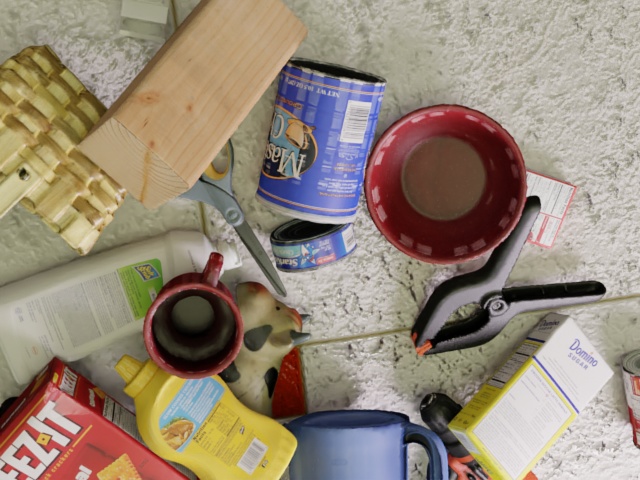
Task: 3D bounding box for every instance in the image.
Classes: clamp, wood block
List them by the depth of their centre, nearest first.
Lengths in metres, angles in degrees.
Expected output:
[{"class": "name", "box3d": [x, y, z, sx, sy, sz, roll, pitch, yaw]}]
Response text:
[{"class": "wood block", "box3d": [-0.111, -0.138, 0.962, 0.090, 0.091, 0.206, 43, 60, -17]}, {"class": "clamp", "box3d": [0.193, 0.063, 1.138, 0.210, 0.036, 0.164, -40, 121, 18]}]

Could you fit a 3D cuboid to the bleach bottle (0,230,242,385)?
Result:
[{"class": "bleach bottle", "box3d": [-0.199, 0.058, 1.083, 0.250, 0.068, 0.102, -18, 109, -4]}]

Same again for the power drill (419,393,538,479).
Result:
[{"class": "power drill", "box3d": [0.130, 0.281, 1.198, 0.188, 0.057, 0.184, -44, 108, 7]}]

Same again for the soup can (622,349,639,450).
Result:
[{"class": "soup can", "box3d": [0.378, 0.180, 1.195, 0.068, 0.068, 0.102, -15, 108, -3]}]

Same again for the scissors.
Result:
[{"class": "scissors", "box3d": [-0.107, -0.026, 1.066, 0.096, 0.016, 0.202, -17, 92, 7]}]

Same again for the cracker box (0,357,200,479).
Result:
[{"class": "cracker box", "box3d": [-0.231, 0.247, 1.057, 0.213, 0.072, 0.164, 40, 96, -17]}]

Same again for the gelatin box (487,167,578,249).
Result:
[{"class": "gelatin box", "box3d": [0.216, -0.038, 1.125, 0.089, 0.030, 0.073, 17, 103, -12]}]

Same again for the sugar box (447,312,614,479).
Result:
[{"class": "sugar box", "box3d": [0.229, 0.172, 1.156, 0.176, 0.048, 0.093, -45, 107, -17]}]

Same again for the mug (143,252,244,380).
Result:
[{"class": "mug", "box3d": [-0.117, 0.066, 1.023, 0.093, 0.081, 0.117, 16, 98, -8]}]

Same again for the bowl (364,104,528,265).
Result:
[{"class": "bowl", "box3d": [0.126, -0.059, 1.082, 0.162, 0.055, 0.162, 1, 101, 5]}]

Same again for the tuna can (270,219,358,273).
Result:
[{"class": "tuna can", "box3d": [-0.007, 0.001, 1.078, 0.086, 0.086, 0.034, -15, 107, -3]}]

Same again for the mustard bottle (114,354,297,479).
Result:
[{"class": "mustard bottle", "box3d": [-0.121, 0.177, 1.042, 0.191, 0.058, 0.096, 40, 63, -9]}]

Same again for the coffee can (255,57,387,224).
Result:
[{"class": "coffee can", "box3d": [0.000, -0.098, 1.038, 0.102, 0.103, 0.140, 10, 105, -11]}]

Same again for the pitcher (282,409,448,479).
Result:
[{"class": "pitcher", "box3d": [0.042, 0.300, 1.112, 0.144, 0.149, 0.243, -2, 89, -25]}]
